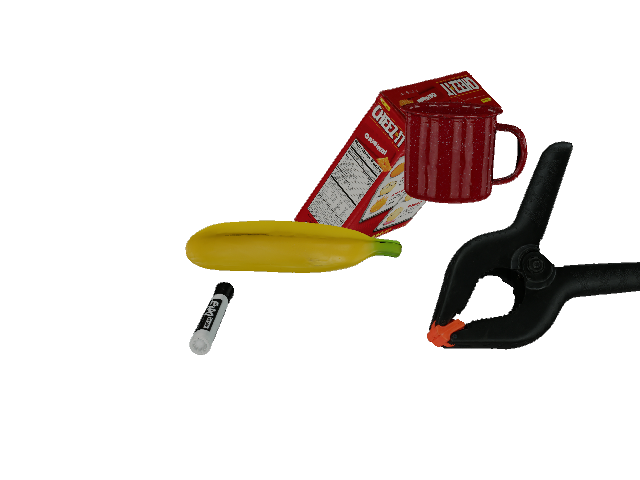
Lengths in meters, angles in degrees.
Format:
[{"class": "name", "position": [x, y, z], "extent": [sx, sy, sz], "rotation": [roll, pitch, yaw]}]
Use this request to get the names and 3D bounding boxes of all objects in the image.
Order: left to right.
[{"class": "marker", "position": [-0.099, 0.070, 0.993], "extent": [0.020, 0.020, 0.121], "rotation": [0, 22, 7]}, {"class": "banana", "position": [-0.040, 0.008, 0.804], "extent": [0.198, 0.037, 0.069], "rotation": [1, -15, 34]}, {"class": "cracker box", "position": [0.083, -0.087, 1.214], "extent": [0.163, 0.072, 0.214], "rotation": [-21, -25, -45]}, {"class": "mug", "position": [0.130, -0.080, 0.975], "extent": [0.117, 0.081, 0.093], "rotation": [4, 15, 13]}, {"class": "clamp", "position": [0.150, 0.025, 0.717], "extent": [0.120, 0.171, 0.039], "rotation": [43, -14, 13]}]
